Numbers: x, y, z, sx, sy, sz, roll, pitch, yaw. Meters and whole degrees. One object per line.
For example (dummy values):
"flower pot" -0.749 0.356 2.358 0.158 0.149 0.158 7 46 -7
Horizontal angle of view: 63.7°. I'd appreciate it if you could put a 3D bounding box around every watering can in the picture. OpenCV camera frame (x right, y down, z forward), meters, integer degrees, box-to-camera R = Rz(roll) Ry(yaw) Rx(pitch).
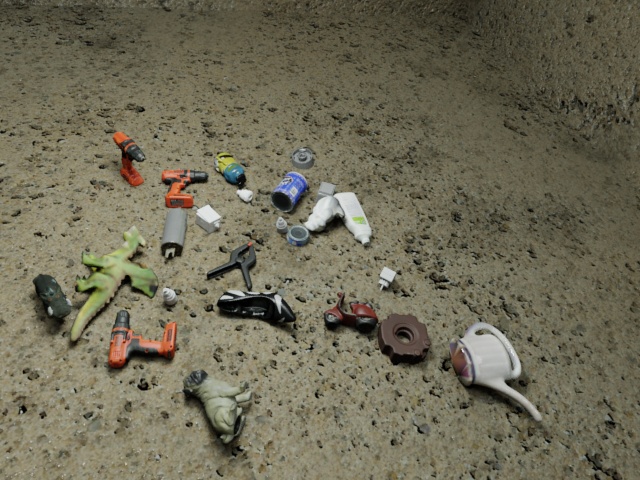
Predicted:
"watering can" 0.540 0.413 1.624 0.225 0.101 0.356 -3 47 -14

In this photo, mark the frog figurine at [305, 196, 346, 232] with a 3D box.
"frog figurine" 0.006 -0.101 2.006 0.160 0.121 0.139 -19 20 -17

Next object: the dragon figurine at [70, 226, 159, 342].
"dragon figurine" -0.643 0.133 1.652 0.243 0.119 0.419 5 57 -18
